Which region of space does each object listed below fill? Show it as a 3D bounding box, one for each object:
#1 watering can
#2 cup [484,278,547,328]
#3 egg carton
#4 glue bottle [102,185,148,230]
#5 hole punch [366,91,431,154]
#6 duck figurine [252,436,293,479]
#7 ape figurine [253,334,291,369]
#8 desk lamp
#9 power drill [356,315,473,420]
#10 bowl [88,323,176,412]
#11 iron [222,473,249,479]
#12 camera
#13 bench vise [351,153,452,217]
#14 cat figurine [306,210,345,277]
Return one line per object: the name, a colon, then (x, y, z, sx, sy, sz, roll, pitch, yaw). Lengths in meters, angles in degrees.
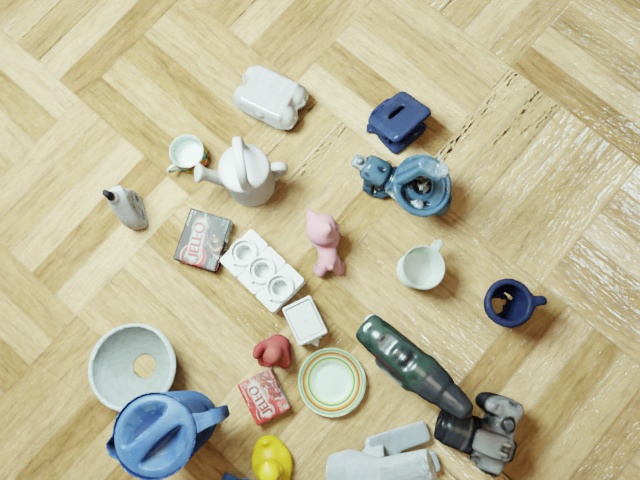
watering can: (-0.153, -0.132, 1.110, 0.173, 0.194, 0.101, -28, 80, -4)
cup: (0.366, 0.123, 1.103, 0.117, 0.095, 0.092, -6, 79, 0)
egg carton: (-0.105, -0.299, 1.203, 0.150, 0.069, 0.107, 25, 81, 6)
glue bottle: (-0.384, -0.071, 1.114, 0.037, 0.173, 0.078, -16, 79, -1)
hole punch: (0.159, -0.248, 1.177, 0.109, 0.091, 0.101, -41, 81, -6)
duck figurine: (-0.092, 0.420, 1.062, 0.077, 0.086, 0.104, -14, 79, -1)
ape figurine: (-0.089, 0.218, 1.096, 0.077, 0.092, 0.076, 38, 83, 8)
desk lamp: (0.115, 0.400, 0.997, 0.203, 0.213, 0.118, -18, 79, -2)
power drill: (0.163, 0.227, 1.030, 0.229, 0.208, 0.076, 39, 83, 8)
bowl: (-0.352, 0.246, 1.105, 0.167, 0.075, 0.167, 0, 80, 1)
iron: (-0.100, 0.537, 1.013, 0.258, 0.141, 0.119, 34, 82, 7)
camera: (0.290, 0.348, 1.060, 0.136, 0.101, 0.143, 19, 81, 5)
bench vise: (0.160, -0.111, 1.087, 0.207, 0.220, 0.121, 4, 80, 2)
cat figurine: (0.010, 0.004, 1.120, 0.067, 0.118, 0.128, -11, 79, 0)
